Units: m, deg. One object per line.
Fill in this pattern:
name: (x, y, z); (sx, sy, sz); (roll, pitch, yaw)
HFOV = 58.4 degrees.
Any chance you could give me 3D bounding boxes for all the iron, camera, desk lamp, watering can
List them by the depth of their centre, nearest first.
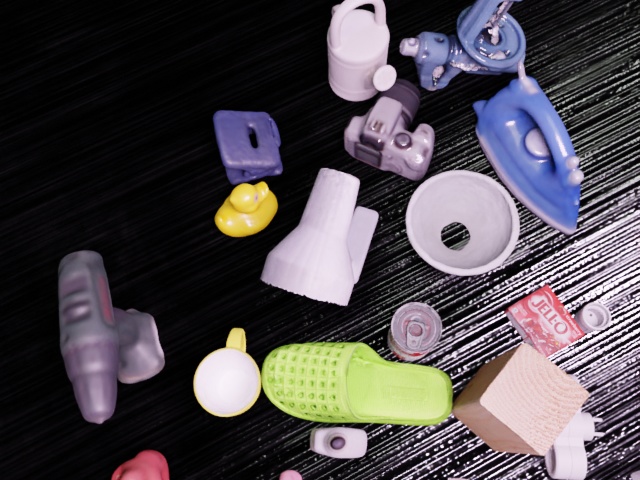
desk lamp: (0.007, 0.003, 0.800); (0.117, 0.213, 0.203); (17, 73, 8)
iron: (0.341, -0.142, 0.873); (0.118, 0.141, 0.258); (-24, 72, -5)
watering can: (0.066, -0.312, 0.914); (0.172, 0.194, 0.101); (40, 78, 14)
camera: (0.125, -0.188, 0.919); (0.143, 0.101, 0.137); (24, 74, 10)

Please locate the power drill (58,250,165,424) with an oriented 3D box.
power drill: (-0.282, 0.135, 0.771); (0.075, 0.208, 0.229); (-21, 72, -4)

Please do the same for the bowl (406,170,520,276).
bowl: (0.210, -0.017, 0.872); (0.167, 0.075, 0.167); (-1, 71, 2)

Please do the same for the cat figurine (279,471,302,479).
cat figurine: (-0.018, 0.358, 0.733); (0.127, 0.118, 0.067); (34, 76, 13)

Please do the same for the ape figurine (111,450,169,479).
ape figurine: (-0.243, 0.323, 0.768); (0.077, 0.092, 0.076); (29, 75, 12)

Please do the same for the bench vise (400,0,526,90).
bench vise: (0.239, -0.318, 0.895); (0.207, 0.220, 0.121); (-23, 72, -5)

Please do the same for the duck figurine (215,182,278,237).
duck figurine: (-0.119, -0.055, 0.893); (0.104, 0.086, 0.077); (-30, 73, -7)

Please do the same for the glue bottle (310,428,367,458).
glue bottle: (0.023, 0.260, 0.735); (0.078, 0.173, 0.037); (2, 71, 3)

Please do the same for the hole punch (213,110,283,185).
hole punch: (-0.115, -0.158, 0.924); (0.101, 0.091, 0.108); (-14, 71, -2)
